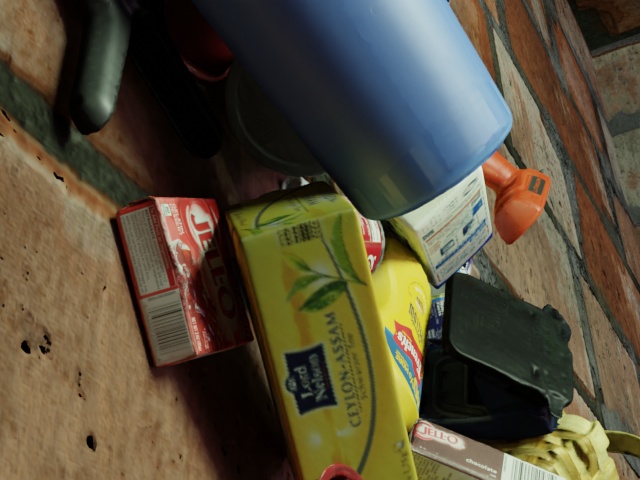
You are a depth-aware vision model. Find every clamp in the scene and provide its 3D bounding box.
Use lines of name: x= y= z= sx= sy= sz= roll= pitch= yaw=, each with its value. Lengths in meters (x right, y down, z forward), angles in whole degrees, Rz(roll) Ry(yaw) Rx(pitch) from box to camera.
clamp: x=-0.107 y=-0.124 z=0.613 sx=0.120 sy=0.039 sz=0.171 roll=28 pitch=48 yaw=-62

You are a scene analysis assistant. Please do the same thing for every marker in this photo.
marker: x=0.006 y=-0.021 z=0.833 sx=0.121 sy=0.020 sz=0.020 roll=36 pitch=42 yaw=-56

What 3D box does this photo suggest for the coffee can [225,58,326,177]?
coffee can: x=0.001 y=-0.109 z=0.760 sx=0.140 sy=0.103 sz=0.103 roll=-51 pitch=120 yaw=-70

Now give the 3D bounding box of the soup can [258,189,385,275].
soup can: x=-0.005 y=0.001 z=0.723 sx=0.102 sy=0.069 sz=0.068 roll=3 pitch=71 yaw=-67

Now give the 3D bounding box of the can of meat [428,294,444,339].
can of meat: x=0.122 y=0.102 z=0.969 sx=0.102 sy=0.057 sz=0.084 roll=35 pitch=40 yaw=-57

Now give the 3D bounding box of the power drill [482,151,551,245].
power drill: x=0.134 y=-0.081 z=1.042 sx=0.187 sy=0.057 sz=0.184 roll=41 pitch=30 yaw=-1

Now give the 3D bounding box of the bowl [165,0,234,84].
bowl: x=-0.076 y=-0.190 z=0.720 sx=0.162 sy=0.055 sz=0.162 roll=49 pitch=32 yaw=-45

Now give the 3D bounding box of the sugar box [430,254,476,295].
sugar box: x=0.128 y=-0.021 z=1.092 sx=0.093 sy=0.048 sz=0.176 roll=65 pitch=21 yaw=-17

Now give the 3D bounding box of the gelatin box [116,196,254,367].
gelatin box: x=-0.073 y=0.021 z=0.591 sx=0.073 sy=0.030 sz=0.089 roll=-3 pitch=77 yaw=-70

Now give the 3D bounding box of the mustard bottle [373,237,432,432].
mustard bottle: x=0.046 y=0.088 z=0.790 sx=0.191 sy=0.058 sz=0.096 roll=-76 pitch=149 yaw=-53

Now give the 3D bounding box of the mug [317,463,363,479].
mug: x=-0.014 y=0.179 z=0.539 sx=0.093 sy=0.082 sz=0.117 roll=28 pitch=47 yaw=-60

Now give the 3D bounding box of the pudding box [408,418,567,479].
pudding box: x=0.099 y=0.184 z=0.732 sx=0.039 sy=0.113 sz=0.090 roll=-60 pitch=172 yaw=-58

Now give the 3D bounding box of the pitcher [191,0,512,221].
pitcher: x=0.012 y=-0.142 z=0.617 sx=0.243 sy=0.149 sz=0.145 roll=54 pitch=21 yaw=-10
